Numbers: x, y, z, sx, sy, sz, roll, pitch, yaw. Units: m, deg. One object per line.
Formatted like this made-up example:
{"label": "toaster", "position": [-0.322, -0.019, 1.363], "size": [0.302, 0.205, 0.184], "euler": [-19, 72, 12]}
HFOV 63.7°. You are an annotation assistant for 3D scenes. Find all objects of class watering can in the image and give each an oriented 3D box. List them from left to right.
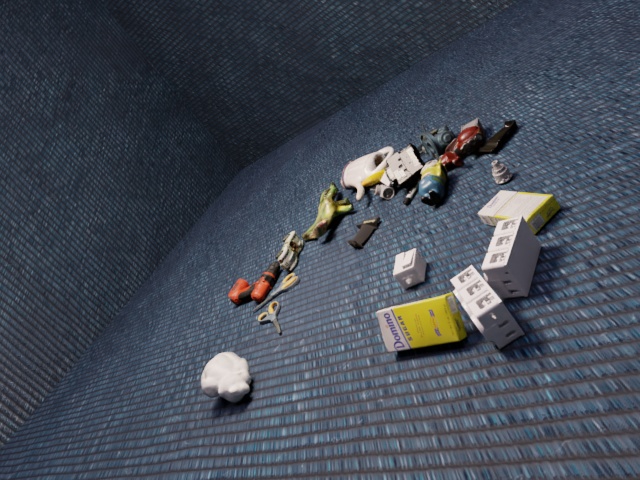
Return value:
{"label": "watering can", "position": [0.167, -0.251, 2.017], "size": [0.222, 0.103, 0.354], "euler": [-16, 29, 49]}

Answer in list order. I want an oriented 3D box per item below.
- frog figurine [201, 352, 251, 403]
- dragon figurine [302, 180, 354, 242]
{"label": "frog figurine", "position": [-0.254, 0.376, 1.391], "size": [0.138, 0.122, 0.159], "euler": [-23, 5, -12]}
{"label": "dragon figurine", "position": [0.006, -0.101, 2.001], "size": [0.242, 0.121, 0.414], "euler": [-46, 11, 5]}
